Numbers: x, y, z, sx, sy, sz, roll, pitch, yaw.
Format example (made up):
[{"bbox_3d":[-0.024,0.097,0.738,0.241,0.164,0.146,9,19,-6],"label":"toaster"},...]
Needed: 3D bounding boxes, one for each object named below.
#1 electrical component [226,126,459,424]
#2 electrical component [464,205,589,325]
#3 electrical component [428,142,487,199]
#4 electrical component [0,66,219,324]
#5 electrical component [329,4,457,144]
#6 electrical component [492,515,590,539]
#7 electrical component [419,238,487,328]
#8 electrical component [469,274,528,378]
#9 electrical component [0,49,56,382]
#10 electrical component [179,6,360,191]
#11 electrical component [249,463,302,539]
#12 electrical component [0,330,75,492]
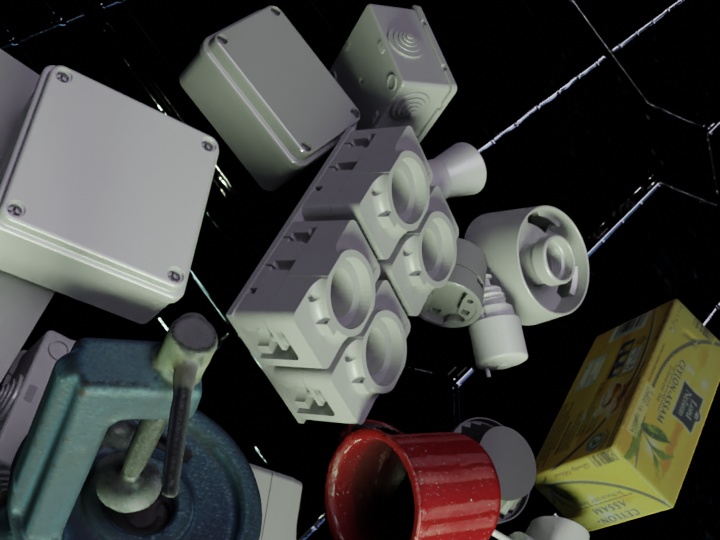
[{"bbox_3d":[0.000,0.000,0.729,0.186,0.060,0.105,-60,136,-36],"label":"electrical component"},{"bbox_3d":[0.138,-0.005,0.877,0.099,0.064,0.099,11,73,-39],"label":"electrical component"},{"bbox_3d":[0.063,-0.073,0.858,0.065,0.044,0.044,-23,82,-36],"label":"electrical component"},{"bbox_3d":[-0.145,-0.041,0.600,0.109,0.056,0.108,24,56,-24],"label":"electrical component"},{"bbox_3d":[0.020,-0.143,0.823,0.048,0.099,0.099,-1,56,-31],"label":"electrical component"},{"bbox_3d":[0.120,0.209,0.753,0.079,0.044,0.077,33,52,-18],"label":"electrical component"},{"bbox_3d":[0.068,0.008,0.812,0.055,0.055,0.047,32,49,-19],"label":"electrical component"},{"bbox_3d":[0.103,0.041,0.828,0.040,0.040,0.078,4,65,-34],"label":"electrical component"},{"bbox_3d":[-0.219,-0.024,0.619,0.105,0.060,0.186,34,52,-17],"label":"electrical component"},{"bbox_3d":[-0.064,-0.126,0.782,0.113,0.057,0.078,52,49,-3],"label":"electrical component"},{"bbox_3d":[-0.072,0.155,0.632,0.061,0.062,0.096,24,56,-24],"label":"electrical component"},{"bbox_3d":[-0.162,0.093,0.606,0.100,0.048,0.099,31,50,-21],"label":"electrical component"}]
